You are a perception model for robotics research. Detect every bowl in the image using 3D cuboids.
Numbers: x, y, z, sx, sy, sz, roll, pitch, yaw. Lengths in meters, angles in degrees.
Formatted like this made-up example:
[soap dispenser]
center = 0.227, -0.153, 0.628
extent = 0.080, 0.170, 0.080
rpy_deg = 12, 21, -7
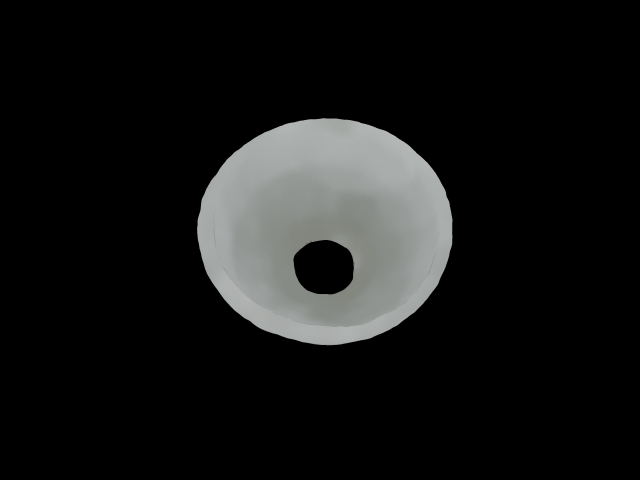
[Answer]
[bowl]
center = 0.004, 0.001, 0.400
extent = 0.167, 0.075, 0.167
rpy_deg = 0, 61, 0
